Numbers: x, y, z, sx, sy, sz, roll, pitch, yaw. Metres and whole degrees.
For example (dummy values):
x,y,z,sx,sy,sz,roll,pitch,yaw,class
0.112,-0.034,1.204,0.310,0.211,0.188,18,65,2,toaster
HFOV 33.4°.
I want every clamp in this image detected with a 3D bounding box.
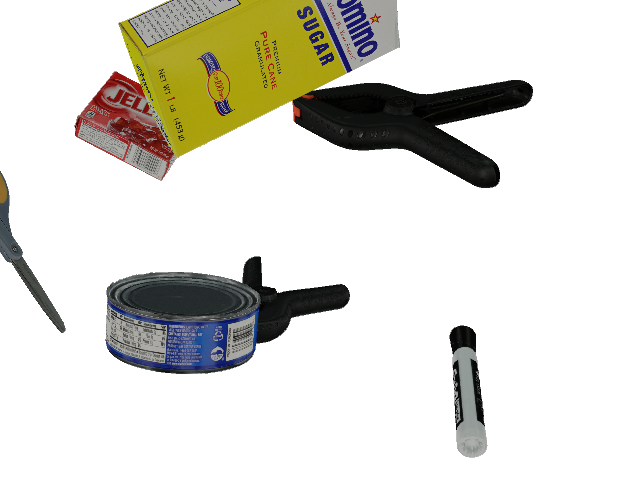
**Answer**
x,y,z,sx,sy,sz,roll,pitch,yaw,class
0.079,-0.109,0.935,0.210,0.036,0.164,13,36,23,clamp
-0.063,0.059,1.056,0.120,0.039,0.171,16,21,33,clamp

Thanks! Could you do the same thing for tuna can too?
x,y,z,sx,sy,sz,roll,pitch,yaw,class
-0.077,0.045,0.599,0.086,0.034,0.086,5,13,-1,tuna can

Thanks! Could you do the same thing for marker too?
x,y,z,sx,sy,sz,roll,pitch,yaw,class
0.098,0.097,0.715,0.020,0.020,0.121,0,32,4,marker

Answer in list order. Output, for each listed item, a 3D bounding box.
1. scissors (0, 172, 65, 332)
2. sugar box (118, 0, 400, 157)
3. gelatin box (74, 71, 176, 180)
x,y,z,sx,sy,sz,roll,pitch,yaw,class
-0.309,-0.006,1.073,0.016,0.201,0.096,-25,28,24,scissors
-0.033,-0.132,0.693,0.176,0.048,0.093,-27,-37,-11,sugar box
-0.162,-0.103,0.947,0.089,0.073,0.030,28,-45,-2,gelatin box
